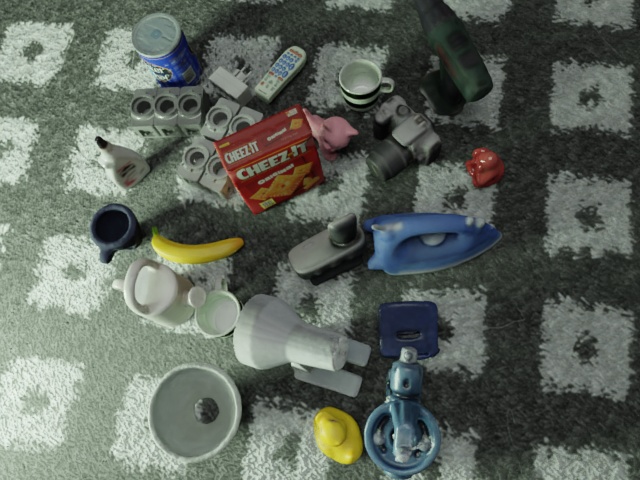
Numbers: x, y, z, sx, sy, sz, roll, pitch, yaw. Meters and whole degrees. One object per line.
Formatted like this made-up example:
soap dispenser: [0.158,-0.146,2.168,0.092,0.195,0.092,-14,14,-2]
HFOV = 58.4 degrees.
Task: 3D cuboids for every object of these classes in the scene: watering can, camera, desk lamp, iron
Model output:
watering can: [-0.289,0.090,1.025,0.173,0.194,0.101,-12,72,2]
camera: [0.146,-0.193,1.115,0.137,0.101,0.143,-40,73,-7]
desk lamp: [-0.024,0.178,0.959,0.203,0.214,0.118,15,75,11]
iron: [0.209,-0.014,1.032,0.258,0.141,0.118,-7,72,4]

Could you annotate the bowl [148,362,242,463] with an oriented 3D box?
bowl: [-0.212,0.304,1.014,0.167,0.075,0.167,-2,73,6]

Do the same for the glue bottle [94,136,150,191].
glue bottle: [-0.398,-0.159,1.124,0.037,0.173,0.078,40,81,16]

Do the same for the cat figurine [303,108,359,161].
cat figurine: [0.014,-0.217,1.127,0.127,0.118,0.067,38,80,15]

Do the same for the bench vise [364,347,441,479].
bench vise: [0.123,0.277,0.910,0.121,0.220,0.207,-12,72,3]

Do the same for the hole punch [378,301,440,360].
hole punch: [0.157,0.161,1.010,0.108,0.091,0.101,-3,73,5]

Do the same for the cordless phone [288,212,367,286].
cordless phone: [0.009,0.004,1.024,0.147,0.185,0.094,-30,72,-3]

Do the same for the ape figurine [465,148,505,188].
ape figurine: [0.315,-0.142,1.086,0.076,0.092,0.078,20,76,12]

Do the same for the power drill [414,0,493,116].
power drill: [0.240,-0.341,1.094,0.075,0.208,0.229,-30,72,-3]

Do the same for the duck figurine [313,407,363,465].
duck figurine: [0.028,0.333,0.973,0.077,0.086,0.104,-38,73,-6]

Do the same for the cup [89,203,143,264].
cup: [-0.389,-0.002,1.116,0.091,0.095,0.118,8,74,9]
